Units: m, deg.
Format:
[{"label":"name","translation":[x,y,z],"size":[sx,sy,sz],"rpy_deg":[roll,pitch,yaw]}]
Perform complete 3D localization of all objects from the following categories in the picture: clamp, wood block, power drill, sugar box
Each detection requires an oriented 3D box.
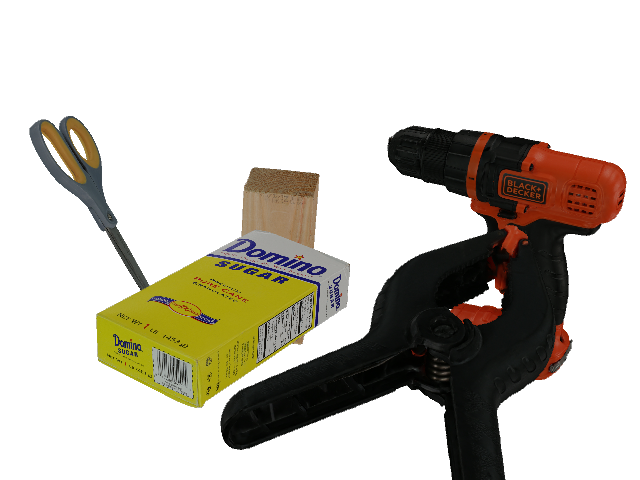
[{"label":"clamp","translation":[0.056,0.057,0.444],"size":[0.120,0.039,0.171],"rpy_deg":[34,53,23]},{"label":"wood block","translation":[-0.056,0.019,1.386],"size":[0.090,0.206,0.090],"rpy_deg":[6,24,2]},{"label":"power drill","translation":[0.134,0.007,0.834],"size":[0.185,0.188,0.057],"rpy_deg":[16,32,26]},{"label":"sugar box","translation":[-0.065,0.049,0.764],"size":[0.093,0.048,0.175],"rpy_deg":[21,34,29]}]

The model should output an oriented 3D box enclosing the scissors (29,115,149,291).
[{"label":"scissors","translation":[-0.201,-0.035,1.000],"size":[0.016,0.201,0.096],"rpy_deg":[-25,26,19]}]
